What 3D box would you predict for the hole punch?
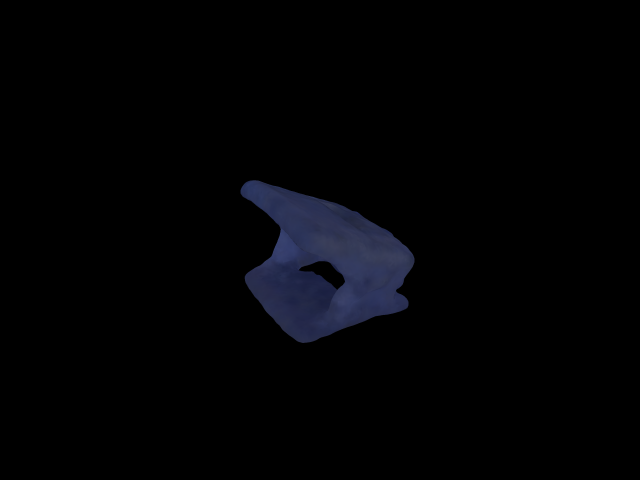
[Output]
[{"bbox_3d":[0.004,0.001,0.400,0.101,0.091,0.108,-15,32,-27],"label":"hole punch"}]
